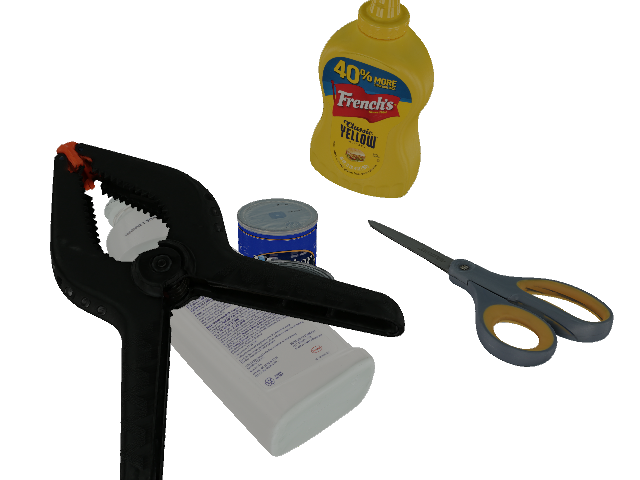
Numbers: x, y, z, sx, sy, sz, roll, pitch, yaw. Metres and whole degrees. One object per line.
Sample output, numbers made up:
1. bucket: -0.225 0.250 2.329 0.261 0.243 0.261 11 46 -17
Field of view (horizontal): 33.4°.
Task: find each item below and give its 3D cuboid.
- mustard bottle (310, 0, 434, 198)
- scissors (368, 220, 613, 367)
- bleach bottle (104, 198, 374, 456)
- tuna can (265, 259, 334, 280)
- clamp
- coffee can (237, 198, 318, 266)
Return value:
1. mustard bottle: 0.045 -0.127 0.892 0.096 0.192 0.058 22 47 16
2. scissors: 0.094 0.034 0.720 0.202 0.016 0.096 19 36 30
3. bleach bottle: -0.078 0.045 0.820 0.102 0.068 0.251 -29 58 -30
4. tuna can: -0.030 0.051 1.130 0.086 0.034 0.086 9 18 -3
5. clamp: -0.069 0.019 0.561 0.164 0.210 0.036 -28 -28 -13
6. coffee can: -0.056 0.029 1.377 0.103 0.140 0.103 1 25 -1
